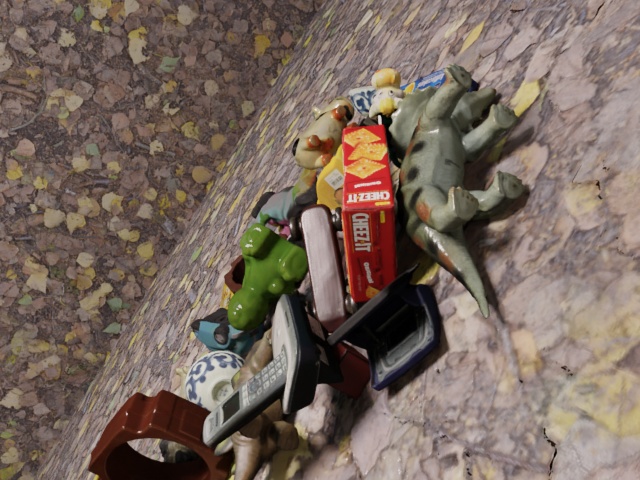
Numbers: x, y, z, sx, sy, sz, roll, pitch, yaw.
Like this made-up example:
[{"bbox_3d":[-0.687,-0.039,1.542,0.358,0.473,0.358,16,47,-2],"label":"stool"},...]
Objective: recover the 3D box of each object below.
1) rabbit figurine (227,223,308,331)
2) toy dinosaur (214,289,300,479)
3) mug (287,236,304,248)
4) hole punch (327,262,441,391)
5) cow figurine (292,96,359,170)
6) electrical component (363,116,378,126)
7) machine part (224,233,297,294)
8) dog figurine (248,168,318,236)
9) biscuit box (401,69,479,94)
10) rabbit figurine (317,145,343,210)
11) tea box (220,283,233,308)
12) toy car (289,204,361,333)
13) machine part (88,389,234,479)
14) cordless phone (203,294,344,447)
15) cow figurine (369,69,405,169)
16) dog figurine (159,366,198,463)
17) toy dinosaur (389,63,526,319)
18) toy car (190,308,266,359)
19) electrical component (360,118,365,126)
[{"bbox_3d":[-0.106,0.072,0.920,0.170,0.121,0.159,-58,2,-7],"label":"rabbit figurine"},{"bbox_3d":[-0.080,0.212,0.838,0.198,0.105,0.471,-46,12,40],"label":"toy dinosaur"},{"bbox_3d":[-0.002,-0.003,1.011,0.107,0.081,0.109,-52,-19,-35],"label":"mug"},{"bbox_3d":[0.087,0.105,0.652,0.142,0.092,0.116,-49,-8,26],"label":"hole punch"},{"bbox_3d":[0.012,-0.217,1.084,0.127,0.085,0.195,-10,39,50],"label":"cow figurine"},{"bbox_3d":[0.127,-0.205,0.967,0.045,0.102,0.078,-54,33,2],"label":"electrical component"},{"bbox_3d":[-0.111,0.062,1.101,0.179,0.056,0.179,-24,28,14],"label":"machine part"},{"bbox_3d":[-0.052,-0.093,1.210,0.219,0.108,0.192,-44,21,23],"label":"dog figurine"},{"bbox_3d":[0.182,-0.241,0.933,0.059,0.063,0.203,-62,20,-9],"label":"biscuit box"},{"bbox_3d":[0.071,-0.115,0.982,0.162,0.122,0.173,-49,6,50],"label":"rabbit figurine"},{"bbox_3d":[-0.172,0.130,1.212,0.098,0.068,0.170,-48,22,21],"label":"tea box"},{"bbox_3d":[0.008,0.042,0.823,0.053,0.089,0.202,51,-153,-72],"label":"toy car"},{"bbox_3d":[-0.263,0.357,0.907,0.201,0.201,0.087,-50,20,23],"label":"machine part"},{"bbox_3d":[-0.073,0.170,0.679,0.184,0.088,0.147,-38,28,8],"label":"cordless phone"},{"bbox_3d":[0.121,-0.186,0.860,0.068,0.167,0.098,-8,52,26],"label":"cow figurine"},{"bbox_3d":[-0.225,0.343,1.019,0.172,0.121,0.190,-32,47,58],"label":"dog figurine"},{"bbox_3d":[0.155,-0.073,0.694,0.192,0.131,0.405,131,157,-59],"label":"toy dinosaur"},{"bbox_3d":[-0.179,0.196,1.067,0.162,0.102,0.109,-4,13,39],"label":"toy car"},{"bbox_3d":[0.060,-0.234,1.230,0.119,0.047,0.075,-54,21,17],"label":"electrical component"}]
